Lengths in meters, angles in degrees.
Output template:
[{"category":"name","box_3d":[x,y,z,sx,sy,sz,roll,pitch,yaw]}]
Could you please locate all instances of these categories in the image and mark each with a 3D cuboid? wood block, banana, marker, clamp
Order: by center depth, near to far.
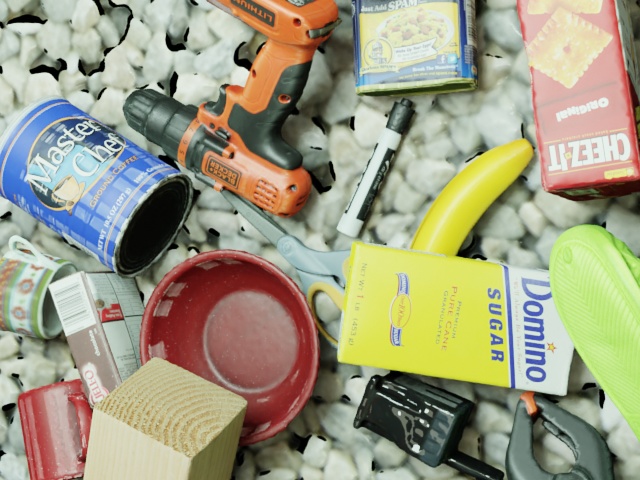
[{"category":"clamp","box_3d":[0.179,0.195,0.785,0.120,0.039,0.171,-25,54,-12]},{"category":"banana","box_3d":[0.107,0.007,0.849,0.069,0.037,0.198,17,97,-5]},{"category":"wood block","box_3d":[-0.133,0.213,0.860,0.091,0.090,0.206,23,119,17]},{"category":"marker","box_3d":[0.047,-0.060,0.875,0.020,0.020,0.121,27,98,17]}]

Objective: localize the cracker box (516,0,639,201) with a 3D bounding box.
[{"category":"cracker box","box_3d":[0.184,-0.138,0.754,0.072,0.164,0.214,-8,87,20]}]

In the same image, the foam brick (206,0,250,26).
[{"category":"foam brick","box_3d":[-0.045,-0.201,0.890,0.078,0.051,0.053,33,100,16]}]

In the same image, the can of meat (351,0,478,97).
[{"category":"can of meat","box_3d":[0.075,-0.159,0.848,0.102,0.057,0.084,-2,91,19]}]

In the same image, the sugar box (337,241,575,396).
[{"category":"sugar box","box_3d":[0.105,0.059,0.812,0.176,0.048,0.093,8,93,-1]}]

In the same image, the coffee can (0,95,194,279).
[{"category":"coffee can","box_3d":[-0.194,-0.046,0.912,0.140,0.102,0.103,32,99,16]}]

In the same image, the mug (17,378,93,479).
[{"category":"mug","box_3d":[-0.211,0.163,0.915,0.093,0.117,0.081,-9,79,-22]}]

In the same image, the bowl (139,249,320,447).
[{"category":"bowl","box_3d":[-0.068,0.087,0.892,0.162,0.055,0.162,1,92,19]}]

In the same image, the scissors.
[{"category":"scissors","box_3d":[-0.006,0.001,0.894,0.096,0.016,0.202,-35,79,14]}]

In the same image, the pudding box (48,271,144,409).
[{"category":"pudding box","box_3d":[-0.178,0.082,0.912,0.039,0.090,0.113,-21,83,15]}]

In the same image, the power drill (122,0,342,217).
[{"category":"power drill","box_3d":[-0.071,-0.130,0.862,0.184,0.057,0.188,29,127,14]}]
